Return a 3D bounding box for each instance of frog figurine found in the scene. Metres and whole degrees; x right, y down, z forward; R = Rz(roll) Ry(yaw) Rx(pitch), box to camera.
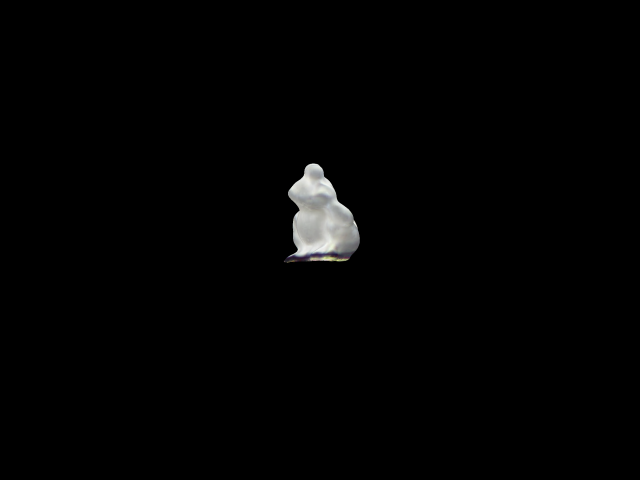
[{"bbox_3d":[0.003,-0.043,0.850,0.123,0.160,0.136,2,-6,-22],"label":"frog figurine"}]
